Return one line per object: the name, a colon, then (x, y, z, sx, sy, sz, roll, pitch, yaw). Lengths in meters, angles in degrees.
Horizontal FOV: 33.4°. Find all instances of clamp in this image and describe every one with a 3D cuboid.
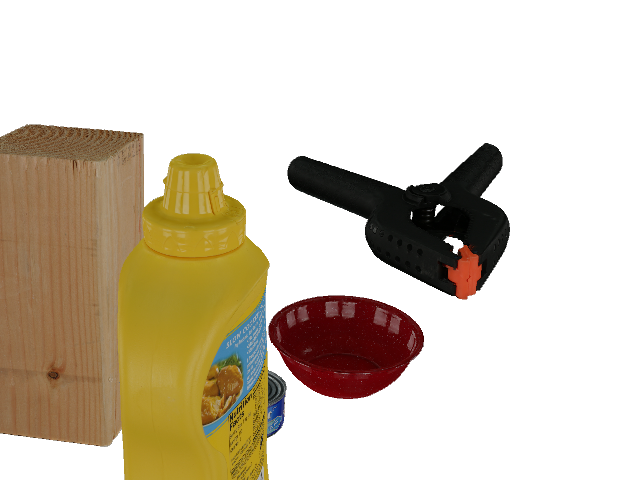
clamp: (0.061, -0.020, 0.731, 0.164, 0.036, 0.210, -3, 25, -2)

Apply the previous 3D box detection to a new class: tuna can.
tuna can: (-0.071, 0.134, 0.881, 0.086, 0.034, 0.086, 3, 17, -1)

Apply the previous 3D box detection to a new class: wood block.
wood block: (-0.180, 0.030, 0.757, 0.091, 0.206, 0.090, 6, 19, 8)

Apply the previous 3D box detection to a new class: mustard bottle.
mustard bottle: (-0.052, 0.056, 0.451, 0.058, 0.192, 0.096, 9, 25, 15)

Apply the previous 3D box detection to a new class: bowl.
bowl: (0.026, 0.118, 1.114, 0.162, 0.055, 0.162, 2, 25, -1)
